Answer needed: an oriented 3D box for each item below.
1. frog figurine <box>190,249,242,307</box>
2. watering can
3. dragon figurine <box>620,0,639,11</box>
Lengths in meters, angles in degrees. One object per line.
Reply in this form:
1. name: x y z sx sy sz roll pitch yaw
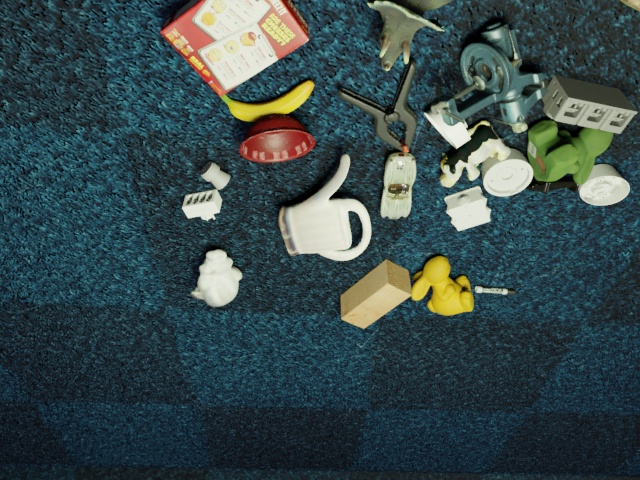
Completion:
1. frog figurine: -0.272 0.100 1.407 0.138 0.125 0.156 -6 137 -44
2. watering can: 0.004 -0.063 1.242 0.224 0.106 0.339 -8 136 8
3. dragon figurine: 0.733 -0.344 0.863 0.410 0.249 0.119 -1 140 -2
